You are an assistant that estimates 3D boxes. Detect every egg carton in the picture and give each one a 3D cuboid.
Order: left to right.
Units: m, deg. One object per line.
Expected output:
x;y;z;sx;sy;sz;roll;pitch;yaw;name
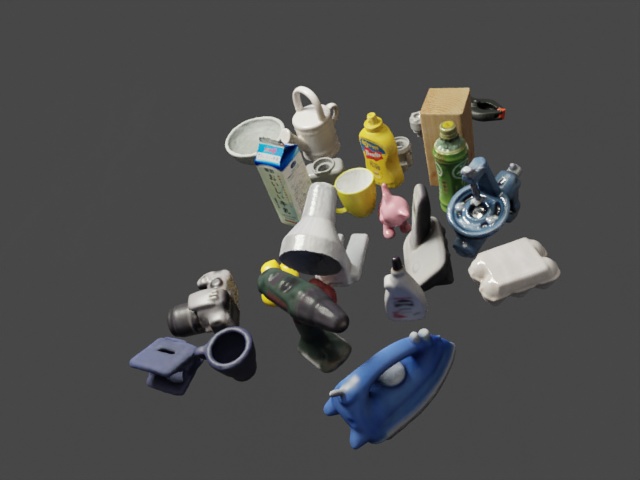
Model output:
0.360;0.059;1.069;0.150;0.069;0.107;-20;45;0;egg carton

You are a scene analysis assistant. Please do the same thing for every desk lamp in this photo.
0.010;0.004;1.139;0.117;0.214;0.203;0;49;19;desk lamp

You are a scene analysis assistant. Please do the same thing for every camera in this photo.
-0.243;0.138;1.182;0.136;0.101;0.143;-14;46;6;camera

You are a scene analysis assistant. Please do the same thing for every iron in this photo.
0.123;0.218;0.953;0.258;0.142;0.118;-36;47;-15;iron

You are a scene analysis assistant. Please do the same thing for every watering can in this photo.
-0.022;-0.293;1.438;0.100;0.194;0.173;10;53;27;watering can

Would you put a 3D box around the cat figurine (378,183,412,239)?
0.155;-0.069;1.224;0.067;0.118;0.127;-17;45;4;cat figurine

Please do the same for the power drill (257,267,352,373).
-0.013;0.144;1.021;0.076;0.209;0.228;-43;49;-20;power drill

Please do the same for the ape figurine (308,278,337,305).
-0.005;0.110;1.132;0.076;0.092;0.077;-39;48;-17;ape figurine

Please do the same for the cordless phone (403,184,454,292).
0.199;-0.004;1.102;0.094;0.185;0.147;-13;46;8;cordless phone

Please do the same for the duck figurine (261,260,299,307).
-0.092;0.076;1.197;0.077;0.086;0.105;14;55;29;duck figurine

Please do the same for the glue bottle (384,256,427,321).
0.149;0.087;1.043;0.078;0.173;0.037;-8;47;12;glue bottle

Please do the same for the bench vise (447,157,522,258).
0.318;-0.098;1.123;0.121;0.220;0.208;10;53;27;bench vise

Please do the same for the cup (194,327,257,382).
-0.169;0.226;1.079;0.117;0.095;0.091;-8;47;12;cup

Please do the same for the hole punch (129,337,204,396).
-0.299;0.234;1.118;0.108;0.091;0.101;8;52;25;hole punch

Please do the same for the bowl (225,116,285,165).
-0.164;-0.253;1.534;0.167;0.075;0.167;-10;46;11;bowl
